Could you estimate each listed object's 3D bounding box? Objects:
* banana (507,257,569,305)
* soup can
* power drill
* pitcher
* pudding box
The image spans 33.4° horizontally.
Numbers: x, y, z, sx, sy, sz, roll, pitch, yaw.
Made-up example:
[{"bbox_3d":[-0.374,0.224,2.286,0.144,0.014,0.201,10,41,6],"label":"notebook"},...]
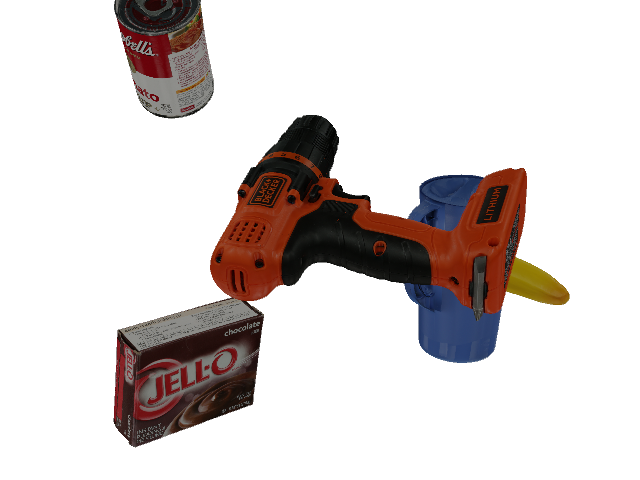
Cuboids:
[{"bbox_3d":[0.155,0.033,1.096,0.198,0.037,0.069,7,37,10],"label":"banana"},{"bbox_3d":[-0.125,-0.157,0.869,0.068,0.068,0.102,0,-34,2],"label":"soup can"},{"bbox_3d":[0.038,-0.020,0.709,0.188,0.057,0.184,6,41,16],"label":"power drill"},{"bbox_3d":[0.186,0.041,1.449,0.149,0.243,0.145,4,21,5],"label":"pitcher"},{"bbox_3d":[-0.102,0.098,0.820,0.113,0.090,0.039,-17,40,-36],"label":"pudding box"}]
